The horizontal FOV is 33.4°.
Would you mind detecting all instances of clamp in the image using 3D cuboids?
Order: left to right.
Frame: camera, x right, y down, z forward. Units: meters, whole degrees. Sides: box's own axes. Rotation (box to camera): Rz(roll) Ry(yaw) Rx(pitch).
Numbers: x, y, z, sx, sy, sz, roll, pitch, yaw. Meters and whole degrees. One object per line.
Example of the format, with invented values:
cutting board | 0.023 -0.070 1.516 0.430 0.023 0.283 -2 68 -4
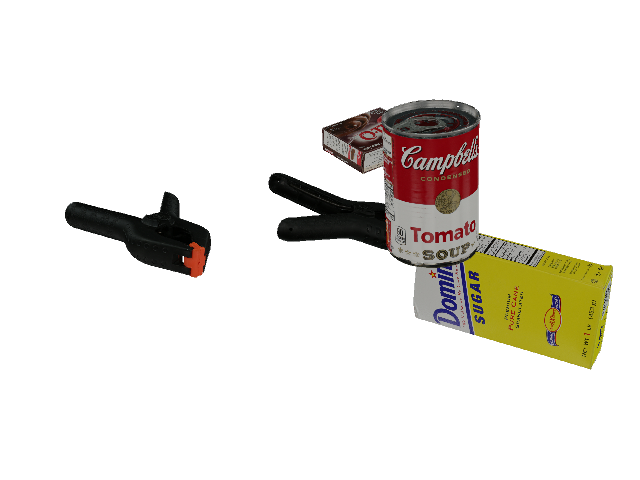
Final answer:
clamp | -0.151 -0.010 1.021 0.120 0.039 0.172 -21 35 -40
clamp | 0.040 -0.019 1.201 0.210 0.036 0.164 14 22 -4

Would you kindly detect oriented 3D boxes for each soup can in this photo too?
soup can | 0.078 -0.040 0.754 0.068 0.102 0.068 -3 26 1

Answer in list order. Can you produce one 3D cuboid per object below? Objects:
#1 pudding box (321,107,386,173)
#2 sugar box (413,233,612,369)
pudding box | 0.072 -0.140 1.479 0.113 0.039 0.090 -25 41 -31
sugar box | 0.175 0.049 0.987 0.176 0.093 0.048 13 33 21
